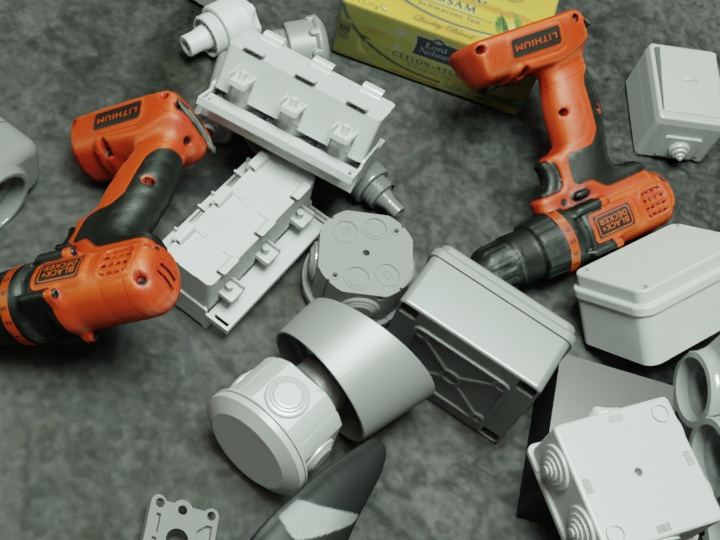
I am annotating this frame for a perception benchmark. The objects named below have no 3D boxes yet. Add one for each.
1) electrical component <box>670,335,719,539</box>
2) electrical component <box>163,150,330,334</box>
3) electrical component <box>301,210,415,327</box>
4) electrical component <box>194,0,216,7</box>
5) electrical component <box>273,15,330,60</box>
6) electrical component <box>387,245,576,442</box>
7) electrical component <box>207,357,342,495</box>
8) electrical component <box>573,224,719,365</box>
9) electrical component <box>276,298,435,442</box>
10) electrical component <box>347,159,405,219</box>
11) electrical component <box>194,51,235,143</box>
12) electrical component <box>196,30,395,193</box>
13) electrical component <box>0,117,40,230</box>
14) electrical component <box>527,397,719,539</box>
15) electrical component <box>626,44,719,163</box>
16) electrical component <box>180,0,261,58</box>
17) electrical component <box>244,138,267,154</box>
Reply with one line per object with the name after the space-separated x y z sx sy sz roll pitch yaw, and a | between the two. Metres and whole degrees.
0.266 0.128 0.735 0.062 0.089 0.150 1 61 -11 | electrical component
-0.085 -0.026 0.763 0.079 0.063 0.121 36 60 9 | electrical component
0.000 0.000 0.774 0.080 0.051 0.080 5 60 -9 | electrical component
-0.112 -0.283 0.904 0.079 0.063 0.121 27 59 4 | electrical component
-0.057 -0.178 0.868 0.062 0.048 0.048 -11 63 -9 | electrical component
0.075 0.052 0.727 0.109 0.108 0.056 33 62 8 | electrical component
-0.055 0.100 0.690 0.080 0.080 0.051 41 56 12 | electrical component
0.222 0.015 0.786 0.113 0.078 0.057 -24 113 -25 | electrical component
-0.007 0.063 0.712 0.064 0.099 0.099 -37 74 -20 | electrical component
0.009 -0.064 0.822 0.035 0.035 0.061 -38 76 -27 | electrical component
-0.104 -0.131 0.834 0.044 0.044 0.065 23 64 2 | electrical component
-0.042 -0.116 0.763 0.121 0.063 0.078 28 31 4 | electrical component
-0.273 -0.061 0.750 0.059 0.053 0.095 36 60 9 | electrical component
0.165 0.133 0.672 0.100 0.048 0.099 -12 64 -18 | electrical component
0.267 -0.137 0.902 0.062 0.061 0.096 6 60 -8 | electrical component
-0.114 -0.192 0.864 0.062 0.043 0.043 -33 72 -24 | electrical component
-0.037 -0.114 0.829 0.079 0.044 0.077 30 58 24 | electrical component
